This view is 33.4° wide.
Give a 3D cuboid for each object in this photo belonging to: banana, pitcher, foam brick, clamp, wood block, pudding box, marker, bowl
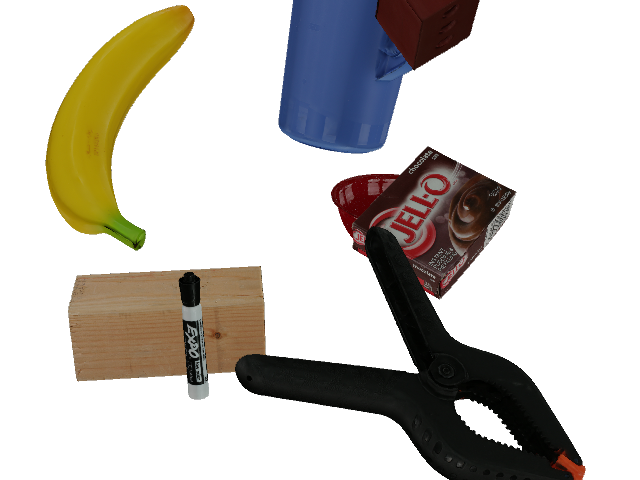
[{"bbox_3d":[-0.124,-0.073,0.644,0.069,0.197,0.037,9,-36,-5],"label":"banana"},{"bbox_3d":[0.038,-0.208,1.007,0.145,0.243,0.149,11,18,1],"label":"pitcher"},{"bbox_3d":[0.074,-0.166,0.739,0.053,0.051,0.078,-31,-14,-8],"label":"foam brick"},{"bbox_3d":[0.062,0.093,0.656,0.210,0.036,0.164,41,50,17],"label":"clamp"},{"bbox_3d":[-0.166,0.091,1.179,0.206,0.091,0.090,-2,25,-4],"label":"wood block"},{"bbox_3d":[0.093,-0.017,0.882,0.090,0.039,0.113,31,56,23],"label":"pudding box"},{"bbox_3d":[-0.111,0.084,0.938,0.020,0.121,0.020,-2,24,0],"label":"marker"},{"bbox_3d":[0.089,-0.021,1.188,0.162,0.055,0.162,5,25,-3],"label":"bowl"}]
